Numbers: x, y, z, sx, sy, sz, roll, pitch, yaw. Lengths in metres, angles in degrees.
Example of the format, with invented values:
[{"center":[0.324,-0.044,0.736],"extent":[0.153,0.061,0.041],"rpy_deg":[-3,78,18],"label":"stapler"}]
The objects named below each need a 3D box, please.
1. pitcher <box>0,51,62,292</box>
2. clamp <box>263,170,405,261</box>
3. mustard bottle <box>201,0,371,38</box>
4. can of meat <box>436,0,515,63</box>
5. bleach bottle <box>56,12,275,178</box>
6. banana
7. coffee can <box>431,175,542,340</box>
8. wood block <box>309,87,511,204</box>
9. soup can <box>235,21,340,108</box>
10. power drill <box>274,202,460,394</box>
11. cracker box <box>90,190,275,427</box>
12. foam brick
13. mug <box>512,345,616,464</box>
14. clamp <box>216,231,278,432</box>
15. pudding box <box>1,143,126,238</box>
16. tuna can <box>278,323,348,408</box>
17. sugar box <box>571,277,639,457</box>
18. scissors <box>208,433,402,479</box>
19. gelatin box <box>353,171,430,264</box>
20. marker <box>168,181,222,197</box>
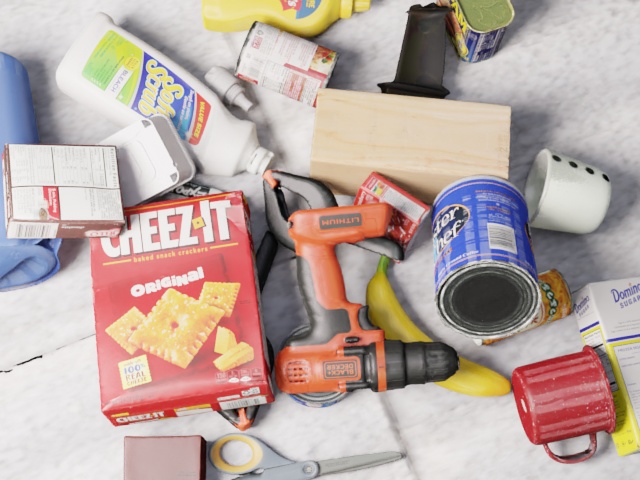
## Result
[{"center":[-0.361,-0.070,1.122],"extent":[0.149,0.145,0.243],"rpy_deg":[-2,67,-23],"label":"pitcher"},{"center":[-0.007,0.001,1.130],"extent":[0.171,0.039,0.120],"rpy_deg":[43,98,13],"label":"clamp"},{"center":[-0.037,-0.282,1.229],"extent":[0.191,0.058,0.096],"rpy_deg":[5,71,-1],"label":"mustard bottle"},{"center":[0.173,-0.263,1.216],"extent":[0.057,0.084,0.102],"rpy_deg":[-19,74,-8],"label":"can of meat"},{"center":[-0.161,-0.149,1.182],"extent":[0.251,0.068,0.102],"rpy_deg":[29,75,5],"label":"bleach bottle"},{"center":[0.110,0.104,1.117],"extent":[0.069,0.037,0.198],"rpy_deg":[-42,79,-3],"label":"banana"},{"center":[0.165,0.016,1.075],"extent":[0.103,0.103,0.140],"rpy_deg":[5,39,0],"label":"coffee can"},{"center":[0.095,-0.098,1.157],"extent":[0.206,0.091,0.090],"rpy_deg":[6,70,0],"label":"wood block"},{"center":[-0.037,-0.195,1.191],"extent":[0.102,0.068,0.068],"rpy_deg":[22,73,-1],"label":"soup can"},{"center":[0.042,0.059,1.064],"extent":[0.184,0.057,0.187],"rpy_deg":[-4,86,0],"label":"power drill"},{"center":[-0.141,0.066,1.070],"extent":[0.164,0.072,0.214],"rpy_deg":[-9,67,-1],"label":"cracker box"},{"center":[-0.154,0.224,1.066],"extent":[0.078,0.051,0.053],"rpy_deg":[0,74,-1],"label":"foam brick"},{"center":[0.246,0.172,1.082],"extent":[0.081,0.093,0.117],"rpy_deg":[-13,102,-1],"label":"mug"},{"center":[-0.113,0.098,1.115],"extent":[0.164,0.036,0.210],"rpy_deg":[-8,69,-3],"label":"clamp"},{"center":[-0.253,-0.049,1.051],"extent":[0.113,0.039,0.090],"rpy_deg":[0,62,-23],"label":"pudding box"},{"center":[-0.003,0.131,1.110],"extent":[0.086,0.034,0.086],"rpy_deg":[0,72,-2],"label":"tuna can"},{"center":[0.329,0.128,1.105],"extent":[0.093,0.048,0.176],"rpy_deg":[-5,69,-24],"label":"sugar box"},{"center":[-0.026,0.220,1.090],"extent":[0.201,0.016,0.096],"rpy_deg":[-23,74,-9],"label":"scissors"},{"center":[0.070,-0.022,1.132],"extent":[0.073,0.089,0.030],"rpy_deg":[34,59,9],"label":"gelatin box"},{"center":[-0.139,-0.054,1.173],"extent":[0.121,0.020,0.020],"rpy_deg":[15,72,3],"label":"marker"}]
